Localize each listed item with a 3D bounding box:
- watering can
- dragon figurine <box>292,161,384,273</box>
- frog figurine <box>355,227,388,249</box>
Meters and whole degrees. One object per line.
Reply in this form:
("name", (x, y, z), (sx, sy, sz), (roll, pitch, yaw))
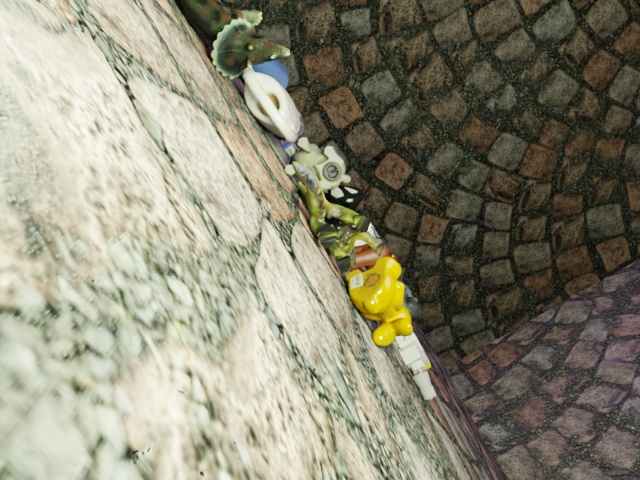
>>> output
("watering can", (-0.148, -0.384, 1.338), (0.351, 0.104, 0.223), (57, 7, 14))
("dragon figurine", (0.004, -0.059, 1.166), (0.246, 0.123, 0.403), (39, -15, 54))
("frog figurine", (0.135, 0.021, 1.764), (0.161, 0.121, 0.138), (-20, 87, -47))
